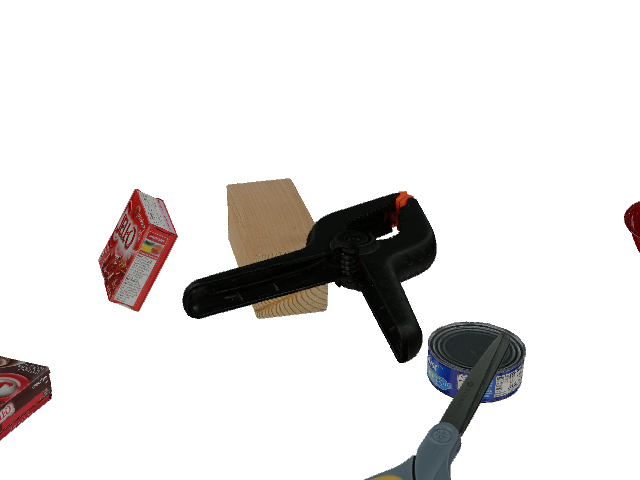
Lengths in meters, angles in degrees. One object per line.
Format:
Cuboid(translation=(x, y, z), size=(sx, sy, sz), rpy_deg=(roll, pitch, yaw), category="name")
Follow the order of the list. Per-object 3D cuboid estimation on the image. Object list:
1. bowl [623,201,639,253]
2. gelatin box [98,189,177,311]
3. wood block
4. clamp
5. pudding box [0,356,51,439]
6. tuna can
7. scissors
Cuboid(translation=(0.407, 0.006, 1.147), size=(0.162, 0.055, 0.162), rpy_deg=(-1, 26, 0), category="bowl")
Cuboid(translation=(-0.153, 0.006, 0.883), size=(0.030, 0.073, 0.089), rpy_deg=(24, 14, -25), category="gelatin box")
Cuboid(translation=(-0.058, 0.005, 1.352), size=(0.090, 0.090, 0.206), rpy_deg=(-6, 28, -12), category="wood block")
Cuboid(translation=(0.013, 0.015, 0.743), size=(0.165, 0.036, 0.209), rpy_deg=(7, 27, 18), category="clamp")
Cuboid(translation=(-0.312, 0.137, 0.953), size=(0.114, 0.039, 0.089), rpy_deg=(7, 22, 21), category="pudding box")
Cuboid(translation=(0.137, 0.107, 0.944), size=(0.086, 0.034, 0.086), rpy_deg=(1, 26, -1), category="tuna can")
Cuboid(translation=(0.078, 0.126, 0.592), size=(0.201, 0.016, 0.096), rpy_deg=(-37, 44, -29), category="scissors")
